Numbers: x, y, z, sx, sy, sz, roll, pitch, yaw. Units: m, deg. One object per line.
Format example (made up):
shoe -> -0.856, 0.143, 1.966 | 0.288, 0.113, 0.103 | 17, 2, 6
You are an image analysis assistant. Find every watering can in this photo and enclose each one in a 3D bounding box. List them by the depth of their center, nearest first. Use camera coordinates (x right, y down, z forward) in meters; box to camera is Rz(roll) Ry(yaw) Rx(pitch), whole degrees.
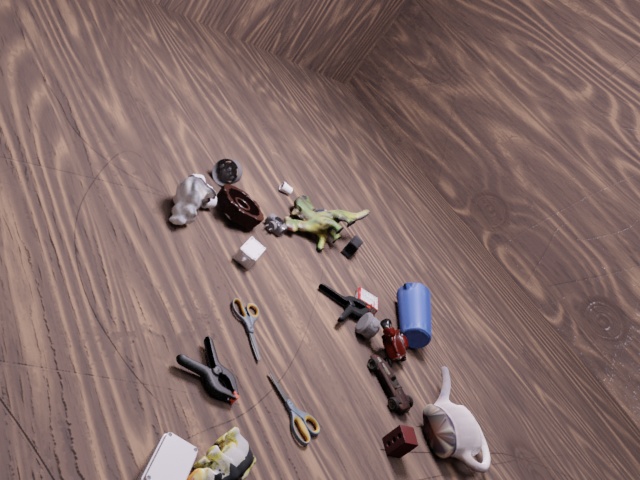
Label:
watering can -> 0.404, 0.549, 1.603 | 0.223, 0.102, 0.355 | 16, 37, -37

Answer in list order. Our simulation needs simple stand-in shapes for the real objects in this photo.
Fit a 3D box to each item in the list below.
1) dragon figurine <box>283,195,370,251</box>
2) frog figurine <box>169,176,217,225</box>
dragon figurine -> 0.006, -0.102, 2.025 | 0.244, 0.119, 0.416 | 41, 41, 14
frog figurine -> -0.411, -0.118, 1.581 | 0.162, 0.137, 0.120 | -41, 121, -33
